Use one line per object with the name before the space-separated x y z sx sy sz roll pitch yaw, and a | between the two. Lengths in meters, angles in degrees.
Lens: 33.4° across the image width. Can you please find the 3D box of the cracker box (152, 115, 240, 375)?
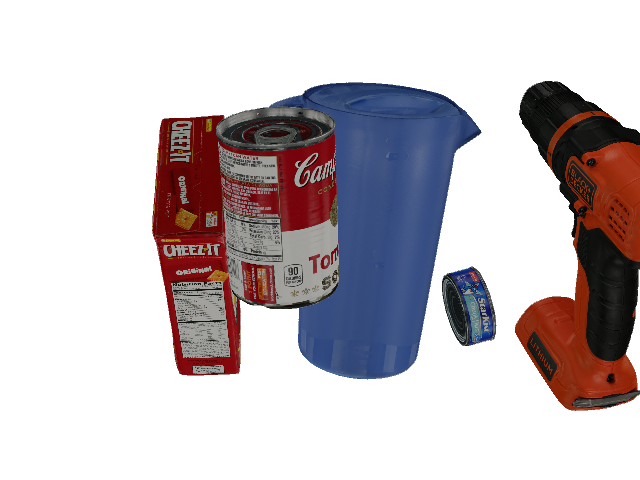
cracker box | -0.121 0.008 1.068 0.072 0.164 0.214 -3 -43 -2

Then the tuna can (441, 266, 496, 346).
tuna can | 0.166 0.075 1.200 0.033 0.086 0.086 -14 2 -8

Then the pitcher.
pitcher | 0.032 -0.010 0.916 0.149 0.243 0.144 22 26 40

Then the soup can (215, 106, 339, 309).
soup can | -0.024 -0.019 0.622 0.068 0.102 0.068 -2 24 1

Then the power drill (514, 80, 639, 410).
power drill | 0.174 0.004 0.716 0.057 0.188 0.184 -8 35 -10
